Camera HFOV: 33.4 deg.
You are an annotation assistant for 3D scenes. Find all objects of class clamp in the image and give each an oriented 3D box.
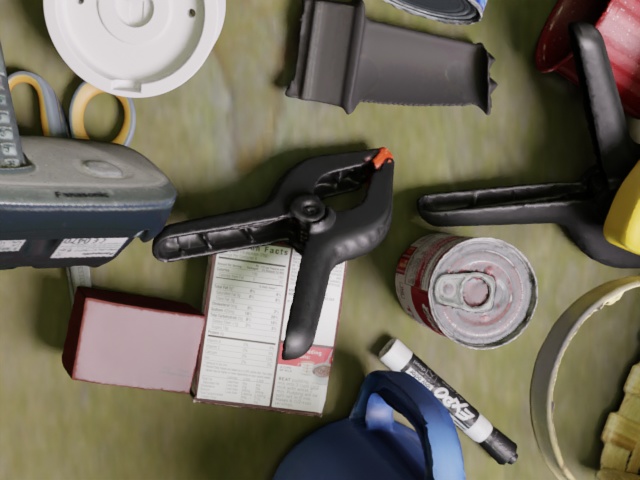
[{"bbox_3d":[0.180,-0.029,0.711,0.209,0.036,0.165,33,119,-26],"label":"clamp"},{"bbox_3d":[-0.004,0.001,0.666,0.171,0.039,0.120,-32,67,-26],"label":"clamp"}]

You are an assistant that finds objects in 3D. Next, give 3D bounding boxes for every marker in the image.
[{"bbox_3d":[0.090,0.113,0.732,0.121,0.020,0.020,42,86,-7],"label":"marker"}]

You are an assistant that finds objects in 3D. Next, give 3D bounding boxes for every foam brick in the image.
[{"bbox_3d":[-0.119,0.063,0.676,0.078,0.051,0.053,11,92,-22],"label":"foam brick"}]

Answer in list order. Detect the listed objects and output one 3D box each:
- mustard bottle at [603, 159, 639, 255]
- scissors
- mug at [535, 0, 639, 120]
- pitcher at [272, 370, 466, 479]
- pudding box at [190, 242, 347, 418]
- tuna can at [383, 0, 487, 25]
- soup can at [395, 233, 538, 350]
[{"bbox_3d":[0.251,-0.072,0.649,0.096,0.058,0.192,20,96,-14],"label":"mustard bottle"},{"bbox_3d":[-0.145,-0.019,0.695,0.096,0.016,0.202,-22,95,-7],"label":"scissors"},{"bbox_3d":[0.207,-0.142,0.708,0.081,0.093,0.117,28,66,-13],"label":"mug"},{"bbox_3d":[0.055,0.184,0.617,0.145,0.243,0.149,-39,103,-8],"label":"pitcher"},{"bbox_3d":[-0.034,0.055,0.703,0.090,0.039,0.113,8,88,-7],"label":"pudding box"},{"bbox_3d":[0.068,-0.170,0.683,0.086,0.086,0.034,20,88,-8],"label":"tuna can"},{"bbox_3d":[0.090,0.030,0.686,0.068,0.102,0.068,0,92,-8],"label":"soup can"}]
